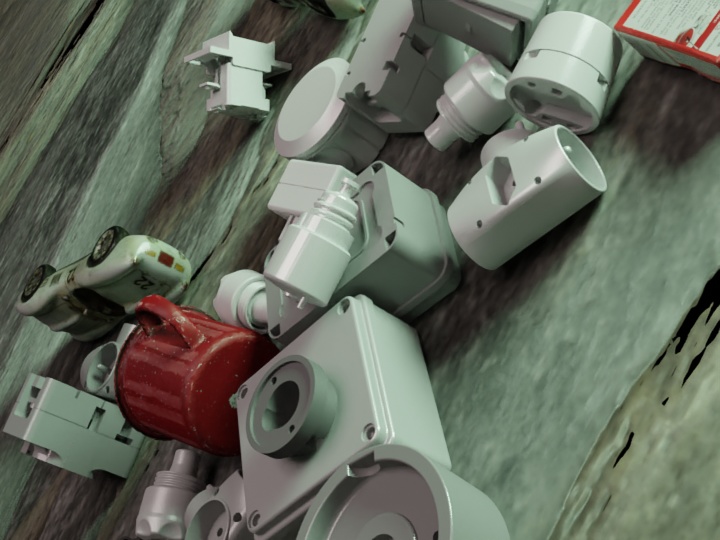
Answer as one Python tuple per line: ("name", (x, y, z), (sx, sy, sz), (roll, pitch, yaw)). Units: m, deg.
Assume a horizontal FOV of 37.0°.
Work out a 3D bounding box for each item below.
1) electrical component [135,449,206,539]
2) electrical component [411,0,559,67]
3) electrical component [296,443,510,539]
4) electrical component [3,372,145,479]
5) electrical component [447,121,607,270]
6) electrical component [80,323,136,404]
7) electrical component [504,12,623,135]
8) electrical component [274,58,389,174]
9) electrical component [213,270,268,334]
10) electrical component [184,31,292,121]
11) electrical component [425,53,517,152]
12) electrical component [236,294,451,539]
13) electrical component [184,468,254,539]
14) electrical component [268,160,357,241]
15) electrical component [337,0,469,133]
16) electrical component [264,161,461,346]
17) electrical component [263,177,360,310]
("electrical component", (-0.120, 0.150, 0.707), (0.043, 0.043, 0.062), (-19, 50, 44))
("electrical component", (0.070, -0.172, 0.656), (0.096, 0.061, 0.061), (23, 80, 12))
("electrical component", (0.023, 0.144, 0.513), (0.108, 0.060, 0.108), (-32, 43, 35))
("electrical component", (-0.213, 0.121, 0.806), (0.050, 0.089, 0.055), (2, 67, 52))
("electrical component", (0.088, -0.051, 0.595), (0.077, 0.043, 0.079), (-38, 39, 28))
("electrical component", (-0.176, 0.067, 0.841), (0.077, 0.044, 0.079), (1, 65, 52))
("electrical component", (0.115, -0.110, 0.598), (0.055, 0.055, 0.047), (4, 64, 53))
("electrical component", (-0.020, -0.106, 0.768), (0.080, 0.051, 0.080), (-32, 42, 34))
("electrical component", (-0.070, 0.024, 0.740), (0.062, 0.043, 0.043), (16, 78, 54))
("electrical component", (-0.102, -0.160, 0.900), (0.042, 0.081, 0.063), (-5, 83, 51))
("electrical component", (0.067, -0.099, 0.660), (0.062, 0.043, 0.043), (-43, 37, 25))
("electrical component", (-0.013, 0.089, 0.605), (0.109, 0.056, 0.108), (-41, 38, 25))
("electrical component", (-0.083, 0.157, 0.653), (0.077, 0.044, 0.079), (-59, 34, 0))
("electrical component", (-0.030, -0.029, 0.726), (0.066, 0.047, 0.076), (15, 77, 55))
("electrical component", (0.034, -0.141, 0.721), (0.050, 0.056, 0.089), (8, 71, 54))
("electrical component", (0.000, 0.000, 0.656), (0.113, 0.057, 0.078), (-39, 39, 27))
("electrical component", (-0.023, -0.016, 0.607), (0.040, 0.040, 0.078), (18, 78, 55))
